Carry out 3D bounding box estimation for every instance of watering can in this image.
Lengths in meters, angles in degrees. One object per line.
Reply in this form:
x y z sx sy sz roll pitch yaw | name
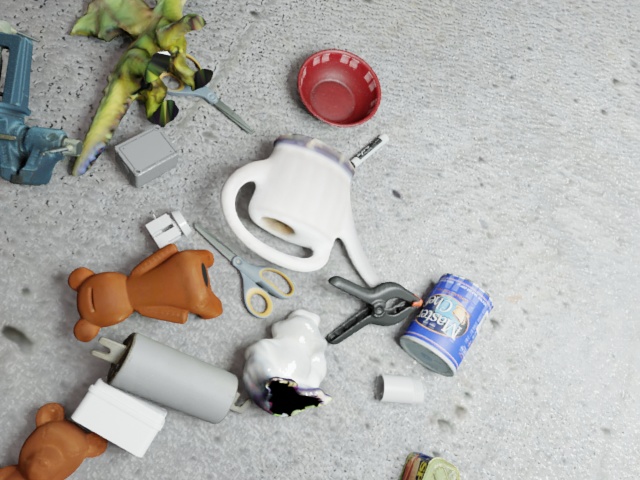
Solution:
0.003 -0.044 0.878 0.345 0.103 0.228 25 69 -21 | watering can

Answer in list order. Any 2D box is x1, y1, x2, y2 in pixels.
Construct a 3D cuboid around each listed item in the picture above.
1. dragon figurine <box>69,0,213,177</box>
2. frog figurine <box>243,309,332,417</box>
-0.327 -0.319 0.875 0.245 0.120 0.412 41 82 22 | dragon figurine
-0.052 0.184 0.804 0.137 0.120 0.163 15 37 -19 | frog figurine
